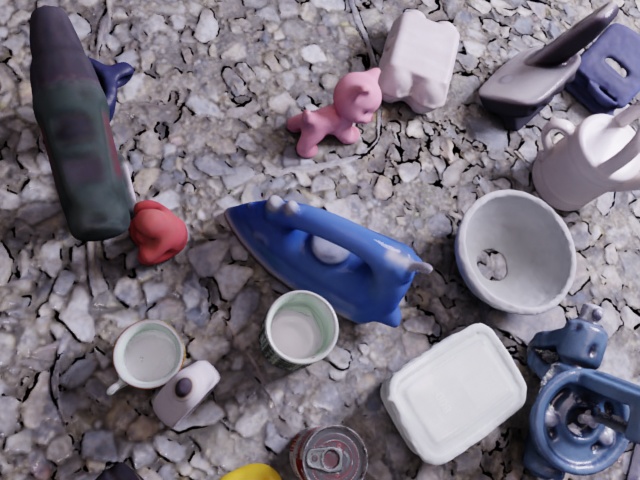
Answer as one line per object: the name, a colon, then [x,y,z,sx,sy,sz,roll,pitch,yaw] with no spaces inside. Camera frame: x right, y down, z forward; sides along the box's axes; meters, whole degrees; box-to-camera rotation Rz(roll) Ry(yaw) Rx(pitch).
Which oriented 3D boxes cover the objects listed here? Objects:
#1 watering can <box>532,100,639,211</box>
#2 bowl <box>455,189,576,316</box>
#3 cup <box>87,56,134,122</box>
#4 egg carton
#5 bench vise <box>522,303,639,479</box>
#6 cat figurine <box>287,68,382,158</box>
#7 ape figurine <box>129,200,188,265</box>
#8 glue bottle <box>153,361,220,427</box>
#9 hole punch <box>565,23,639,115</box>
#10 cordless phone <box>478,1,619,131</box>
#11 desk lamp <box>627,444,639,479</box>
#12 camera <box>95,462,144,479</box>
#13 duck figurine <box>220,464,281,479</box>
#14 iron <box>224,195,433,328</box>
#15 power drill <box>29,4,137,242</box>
watering can: [0.389,-0.117,0.773,0.173,0.194,0.101,9,71,-9]
bowl: [0.246,0.022,0.761,0.167,0.074,0.167,4,72,-11]
cup: [-0.277,-0.167,0.695,0.118,0.095,0.091,-34,82,-20]
egg carton: [0.141,-0.260,0.830,0.107,0.069,0.150,18,70,-6]
bench vise: [0.302,0.167,0.650,0.121,0.219,0.207,2,72,-11]
cat figurine: [0.027,-0.174,0.752,0.128,0.117,0.067,-24,79,-18]
ape figurine: [-0.193,-0.012,0.666,0.076,0.092,0.078,13,70,-8]
glue bottle: [-0.136,0.153,0.582,0.037,0.173,0.078,45,69,4]
hole punch: [0.452,-0.260,0.887,0.108,0.091,0.101,41,69,3]
cordless phone: [0.321,-0.252,0.805,0.094,0.185,0.148,43,69,4]
desk lamp: [0.462,0.284,0.651,0.118,0.213,0.203,26,69,-3]
camera: [-0.215,0.301,0.556,0.143,0.100,0.137,43,69,3]
duck figurine: [-0.081,0.285,0.599,0.077,0.086,0.105,46,69,5]
iron: [0.006,0.002,0.678,0.258,0.141,0.119,26,69,-3]
power drill: [-0.253,-0.097,0.617,0.076,0.208,0.229,-15,76,-16]
